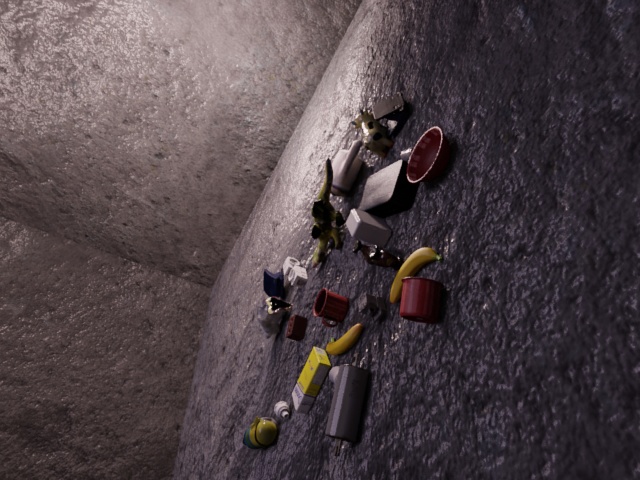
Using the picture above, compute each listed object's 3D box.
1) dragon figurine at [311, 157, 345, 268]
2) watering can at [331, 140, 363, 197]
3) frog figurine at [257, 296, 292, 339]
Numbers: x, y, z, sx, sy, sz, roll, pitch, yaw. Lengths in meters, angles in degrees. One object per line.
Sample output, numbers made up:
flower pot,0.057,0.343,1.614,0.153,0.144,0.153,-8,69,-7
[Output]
dragon figurine,0.006,-0.095,1.883,0.244,0.122,0.409,-157,71,-76
watering can,0.094,-0.265,1.887,0.349,0.104,0.224,-75,8,-86
frog figurine,-0.199,0.314,2.097,0.139,0.123,0.156,-36,-26,-53
